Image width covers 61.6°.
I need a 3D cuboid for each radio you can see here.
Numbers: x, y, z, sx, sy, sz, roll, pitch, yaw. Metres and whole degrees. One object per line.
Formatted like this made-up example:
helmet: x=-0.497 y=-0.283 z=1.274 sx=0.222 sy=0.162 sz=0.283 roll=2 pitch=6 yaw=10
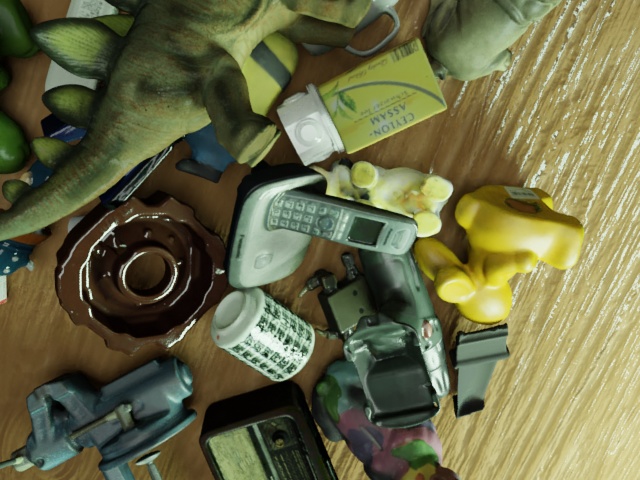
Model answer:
radio: x=-0.050 y=0.302 z=0.683 sx=0.131 sy=0.073 sz=0.229 roll=-20 pitch=105 yaw=-1

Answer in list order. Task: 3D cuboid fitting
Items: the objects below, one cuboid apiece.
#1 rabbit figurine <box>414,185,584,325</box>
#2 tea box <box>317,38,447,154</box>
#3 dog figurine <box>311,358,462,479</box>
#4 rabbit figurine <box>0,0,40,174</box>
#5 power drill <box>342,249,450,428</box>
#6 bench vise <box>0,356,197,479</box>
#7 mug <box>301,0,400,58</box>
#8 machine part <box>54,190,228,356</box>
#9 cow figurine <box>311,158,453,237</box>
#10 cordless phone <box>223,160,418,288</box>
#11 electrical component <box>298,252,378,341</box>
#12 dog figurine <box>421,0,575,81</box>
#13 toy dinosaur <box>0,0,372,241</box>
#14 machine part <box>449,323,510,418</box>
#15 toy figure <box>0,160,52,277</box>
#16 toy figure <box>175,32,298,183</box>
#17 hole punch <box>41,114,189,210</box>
rabbit figurine: x=0.199 y=0.032 z=0.626 sx=0.162 sy=0.122 sz=0.173 roll=-4 pitch=125 yaw=-16
tea box: x=0.062 y=-0.147 z=0.531 sx=0.098 sy=0.170 sz=0.068 roll=-23 pitch=106 yaw=16
dog figurine: x=0.084 y=0.242 z=0.610 sx=0.191 sy=0.219 sz=0.108 roll=42 pitch=92 yaw=-14
rabbit figurine: x=-0.360 y=-0.140 z=0.528 sx=0.159 sy=0.121 sz=0.170 roll=-5 pitch=119 yaw=-1
power drill: x=0.098 y=0.116 z=0.590 sx=0.086 sy=0.207 sz=0.231 roll=-16 pitch=100 yaw=24
bench vise: x=-0.229 y=0.254 z=0.621 sx=0.224 sy=0.129 sz=0.240 roll=-27 pitch=88 yaw=-16
mug: x=0.024 y=-0.237 z=0.562 sx=0.107 sy=0.081 sz=0.109 roll=-38 pitch=96 yaw=13
machine part: x=-0.189 y=0.033 z=0.579 sx=0.179 sy=0.056 sz=0.179 roll=-11 pitch=111 yaw=-31
cow figurine: x=0.062 y=-0.057 z=0.610 sx=0.167 sy=0.098 sz=0.068 roll=12 pitch=106 yaw=11
cordless phone: x=-0.001 y=-0.001 z=0.567 sx=0.184 sy=0.089 sz=0.146 roll=15 pitch=129 yaw=-4
electrical component: x=0.023 y=0.075 z=0.655 sx=0.078 sy=0.045 sz=0.102 roll=-35 pitch=109 yaw=-27
dog figurine: x=0.186 y=-0.228 z=0.523 sx=0.121 sy=0.191 sz=0.172 roll=26 pitch=101 yaw=-11
toy dinosaur: x=-0.112 y=-0.146 z=0.444 sx=0.198 sy=0.105 sz=0.471 roll=37 pitch=76 yaw=-3
machine part: x=0.195 y=0.163 z=0.673 sx=0.084 sy=0.039 sz=0.138 roll=-11 pitch=125 yaw=-18
toy figure: x=-0.310 y=-0.029 z=0.584 sx=0.064 sy=0.058 sz=0.154 roll=36 pitch=96 yaw=-28
toy figure: x=-0.090 y=-0.146 z=0.568 sx=0.089 sy=0.082 sz=0.180 roll=20 pitch=94 yaw=-45
hole punch: x=-0.201 y=-0.107 z=0.521 sx=0.116 sy=0.142 sz=0.092 roll=-47 pitch=121 yaw=-7
